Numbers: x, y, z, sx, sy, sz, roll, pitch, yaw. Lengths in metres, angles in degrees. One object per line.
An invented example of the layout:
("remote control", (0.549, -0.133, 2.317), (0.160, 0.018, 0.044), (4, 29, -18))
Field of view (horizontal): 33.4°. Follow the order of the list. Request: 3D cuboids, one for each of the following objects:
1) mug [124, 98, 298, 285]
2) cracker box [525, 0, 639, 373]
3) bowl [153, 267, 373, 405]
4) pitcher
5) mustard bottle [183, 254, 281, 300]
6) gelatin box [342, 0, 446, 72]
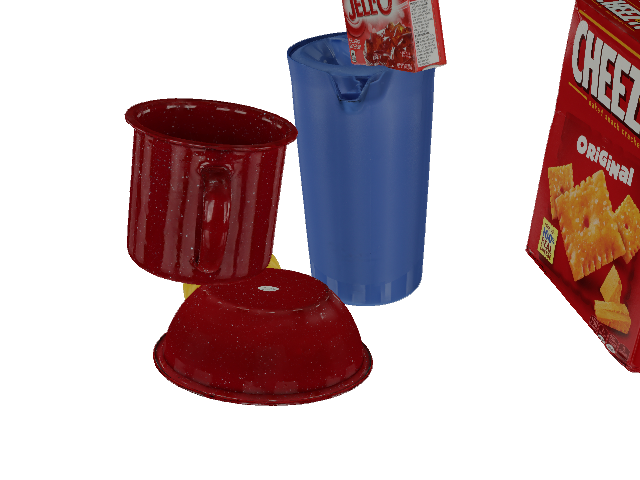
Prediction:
("mug", (-0.061, -0.022, 0.576), (0.093, 0.081, 0.117), (3, 21, -14))
("cracker box", (0.219, -0.041, 0.738), (0.072, 0.214, 0.164), (-7, 34, -15))
("bowl", (-0.040, 0.060, 0.774), (0.162, 0.055, 0.162), (3, 18, -1))
("pitcher", (0.043, -0.071, 1.001), (0.149, 0.243, 0.145), (-19, 31, -31))
("mustard bottle", (-0.079, 0.056, 1.028), (0.096, 0.191, 0.058), (-18, 27, -4))
("gelatin box", (0.047, -0.157, 0.738), (0.030, 0.073, 0.089), (-19, 21, -24))
